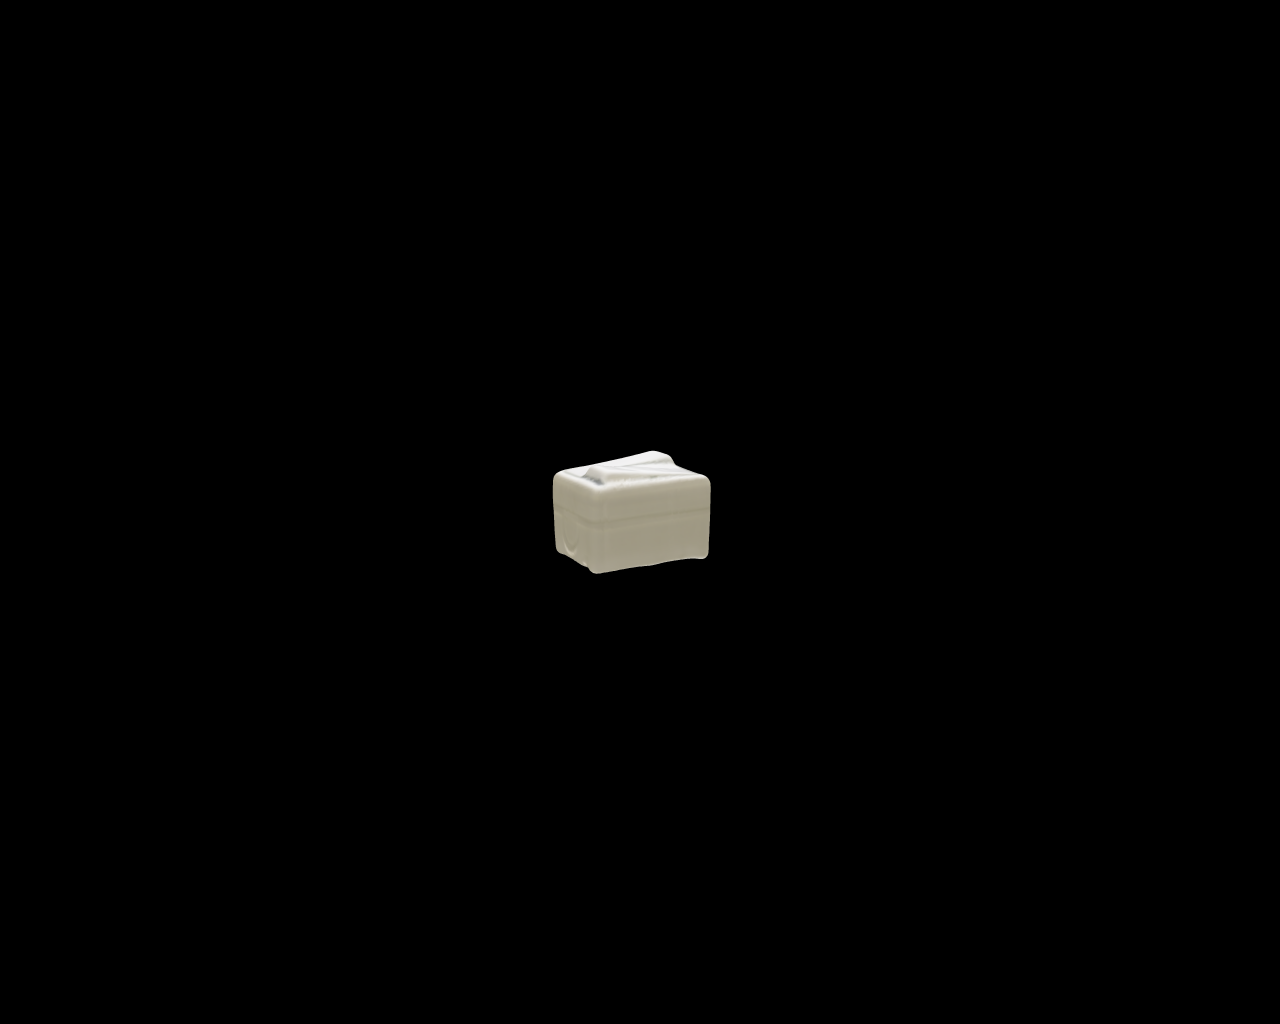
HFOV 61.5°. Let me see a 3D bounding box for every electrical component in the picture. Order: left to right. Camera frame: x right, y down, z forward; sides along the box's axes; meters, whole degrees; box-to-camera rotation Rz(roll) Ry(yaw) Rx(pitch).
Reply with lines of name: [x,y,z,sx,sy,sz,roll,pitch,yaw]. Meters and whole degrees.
electrical component: [0.001,-0.003,0.650,0.096,0.061,0.062,-7,16,-26]
